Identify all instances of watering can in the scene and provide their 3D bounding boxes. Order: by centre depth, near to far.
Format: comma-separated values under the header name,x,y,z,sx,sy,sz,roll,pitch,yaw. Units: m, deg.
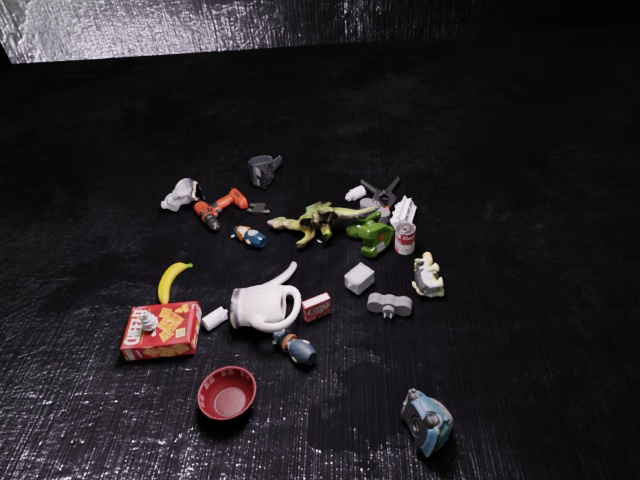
name,x,y,z,sx,sy,sz,roll,pitch,yaw
watering can,-0.172,0.182,1.656,0.224,0.102,0.355,-5,29,2

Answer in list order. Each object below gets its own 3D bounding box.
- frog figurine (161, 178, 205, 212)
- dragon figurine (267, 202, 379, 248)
name,x,y,z,sx,sy,sz,roll,pitch,yaw
frog figurine,-0.567,-0.182,2.091,0.159,0.122,0.138,-10,8,9
dragon figurine,0.006,-0.096,1.914,0.410,0.120,0.247,-15,28,2
